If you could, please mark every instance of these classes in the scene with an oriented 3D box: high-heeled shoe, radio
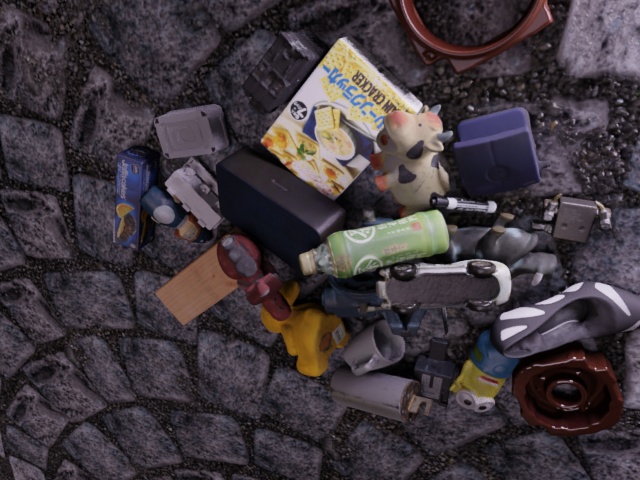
[{"bbox_3d":[0.391,0.134,0.820,0.249,0.145,0.086,-2,115,24],"label":"high-heeled shoe"},{"bbox_3d":[-0.072,-0.047,0.908,0.230,0.073,0.131,35,143,22],"label":"radio"}]

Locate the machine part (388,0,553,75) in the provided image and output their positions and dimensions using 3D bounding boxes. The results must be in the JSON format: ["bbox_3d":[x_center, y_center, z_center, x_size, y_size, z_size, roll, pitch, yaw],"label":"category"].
[{"bbox_3d":[0.197,-0.337,0.701,0.201,0.087,0.201,-24,105,29],"label":"machine part"}]

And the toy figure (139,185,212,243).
[{"bbox_3d":[-0.273,-0.040,1.030,0.154,0.058,0.064,41,136,-22],"label":"toy figure"}]

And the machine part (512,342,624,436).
[{"bbox_3d":[0.421,0.255,0.921,0.180,0.056,0.179,8,118,16],"label":"machine part"}]

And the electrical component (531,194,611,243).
[{"bbox_3d":[0.377,-0.033,0.803,0.102,0.045,0.078,16,118,14],"label":"electrical component"}]

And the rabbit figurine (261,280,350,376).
[{"bbox_3d":[-0.053,0.157,1.016,0.173,0.122,0.162,18,150,42],"label":"rabbit figurine"}]

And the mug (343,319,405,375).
[{"bbox_3d":[0.092,0.212,1.004,0.081,0.109,0.107,43,135,-10],"label":"mug"}]

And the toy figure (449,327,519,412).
[{"bbox_3d":[0.295,0.221,0.940,0.082,0.089,0.180,28,114,24],"label":"toy figure"}]

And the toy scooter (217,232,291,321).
[{"bbox_3d":[-0.112,0.056,0.891,0.075,0.135,0.184,-38,81,-5],"label":"toy scooter"}]

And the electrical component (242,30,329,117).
[{"bbox_3d":[-0.056,-0.252,0.824,0.058,0.115,0.134,45,122,1],"label":"electrical component"}]

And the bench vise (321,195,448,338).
[{"bbox_3d":[0.110,0.055,0.910,0.224,0.129,0.240,4,120,16],"label":"bench vise"}]

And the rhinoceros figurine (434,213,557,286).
[{"bbox_3d":[0.274,0.019,0.852,0.191,0.073,0.112,9,116,17],"label":"rhinoceros figurine"}]

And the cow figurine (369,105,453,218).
[{"bbox_3d":[0.141,-0.116,0.792,0.127,0.085,0.194,-24,143,16],"label":"cow figurine"}]

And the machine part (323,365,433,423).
[{"bbox_3d":[0.104,0.288,1.019,0.243,0.079,0.079,-1,116,43],"label":"machine part"}]

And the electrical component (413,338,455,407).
[{"bbox_3d":[0.214,0.245,1.002,0.075,0.048,0.119,14,120,14],"label":"electrical component"}]

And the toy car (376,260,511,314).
[{"bbox_3d":[0.187,0.070,0.822,0.202,0.056,0.073,-3,104,8],"label":"toy car"}]

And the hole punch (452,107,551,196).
[{"bbox_3d":[0.258,-0.119,0.785,0.142,0.092,0.115,-13,113,22],"label":"hole punch"}]

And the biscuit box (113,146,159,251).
[{"bbox_3d":[-0.362,-0.081,1.057,0.059,0.063,0.202,20,121,10],"label":"biscuit box"}]
